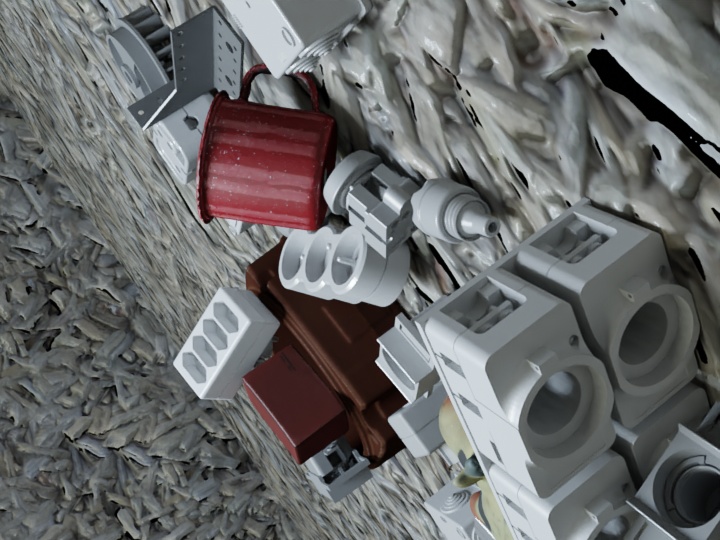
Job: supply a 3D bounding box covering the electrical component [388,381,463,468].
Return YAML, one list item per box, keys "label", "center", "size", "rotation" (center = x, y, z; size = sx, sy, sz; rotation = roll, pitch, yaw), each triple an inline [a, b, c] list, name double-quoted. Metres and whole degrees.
- label: "electrical component"
  center: [0.073, 0.126, 0.837]
  size: [0.076, 0.066, 0.047]
  rotation: [54, 165, 5]

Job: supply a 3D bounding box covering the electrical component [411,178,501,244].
- label: "electrical component"
  center: [0.057, -0.031, 0.613]
  size: [0.061, 0.035, 0.035]
  rotation: [27, 149, 55]

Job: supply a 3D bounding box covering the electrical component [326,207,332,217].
- label: "electrical component"
  center: [-0.045, -0.069, 0.820]
  size: [0.045, 0.045, 0.055]
  rotation: [42, 160, 40]

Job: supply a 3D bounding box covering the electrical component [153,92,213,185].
- label: "electrical component"
  center: [-0.152, -0.125, 0.994]
  size: [0.053, 0.059, 0.095]
  rotation: [54, 165, 3]

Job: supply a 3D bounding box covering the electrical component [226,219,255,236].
- label: "electrical component"
  center: [-0.096, -0.080, 0.919]
  size: [0.061, 0.061, 0.096]
  rotation: [54, 165, 5]

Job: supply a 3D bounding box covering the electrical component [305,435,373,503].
- label: "electrical component"
  center: [-0.027, 0.164, 0.943]
  size: [0.063, 0.042, 0.081]
  rotation: [60, 164, -6]

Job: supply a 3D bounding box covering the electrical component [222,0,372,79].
- label: "electrical component"
  center: [-0.047, -0.165, 0.621]
  size: [0.099, 0.048, 0.100]
  rotation: [55, 166, -6]

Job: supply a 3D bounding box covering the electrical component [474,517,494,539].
- label: "electrical component"
  center: [0.136, 0.214, 0.870]
  size: [0.083, 0.047, 0.075]
  rotation: [46, 162, 30]

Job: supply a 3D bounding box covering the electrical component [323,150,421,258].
- label: "electrical component"
  center: [0.010, -0.046, 0.705]
  size: [0.055, 0.048, 0.066]
  rotation: [41, 161, 18]

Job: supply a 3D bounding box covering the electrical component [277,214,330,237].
- label: "electrical component"
  center: [-0.052, -0.046, 0.890]
  size: [0.043, 0.043, 0.062]
  rotation: [58, 166, -12]

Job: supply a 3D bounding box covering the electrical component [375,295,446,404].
- label: "electrical component"
  center: [0.049, 0.054, 0.763]
  size: [0.042, 0.064, 0.081]
  rotation: [50, 164, 18]

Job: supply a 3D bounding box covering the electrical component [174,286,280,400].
- label: "electrical component"
  center: [-0.099, 0.063, 0.904]
  size: [0.076, 0.083, 0.047]
  rotation: [11, -152, -52]

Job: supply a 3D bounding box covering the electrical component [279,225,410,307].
- label: "electrical component"
  center: [0.000, 0.000, 0.815]
  size: [0.074, 0.052, 0.138]
  rotation: [17, 174, -28]

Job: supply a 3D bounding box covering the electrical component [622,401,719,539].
- label: "electrical component"
  center: [0.168, 0.109, 0.506]
  size: [0.064, 0.081, 0.042]
  rotation: [30, -175, -39]

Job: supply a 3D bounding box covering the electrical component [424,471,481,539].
- label: "electrical component"
  center: [0.113, 0.246, 1.004]
  size: [0.099, 0.048, 0.100]
  rotation: [59, 164, -15]

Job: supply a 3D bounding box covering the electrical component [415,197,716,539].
- label: "electrical component"
  center: [0.115, 0.075, 0.528]
  size: [0.060, 0.105, 0.186]
  rotation: [33, 153, 54]
